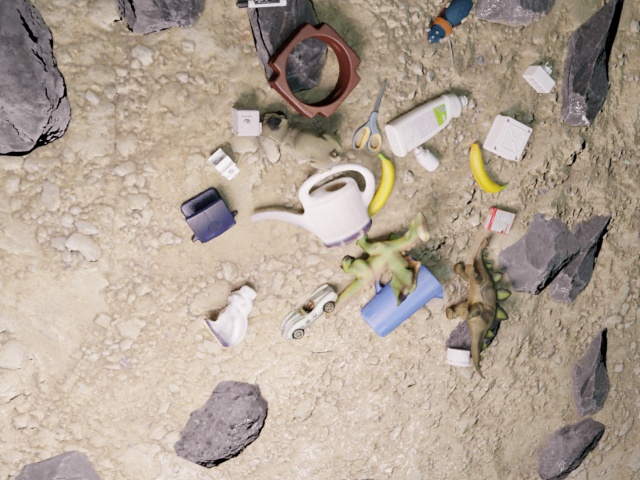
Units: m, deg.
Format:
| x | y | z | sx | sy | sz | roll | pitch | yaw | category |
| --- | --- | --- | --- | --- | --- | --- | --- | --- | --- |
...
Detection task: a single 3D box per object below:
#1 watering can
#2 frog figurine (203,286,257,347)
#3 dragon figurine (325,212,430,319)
| x | y | z | sx | sy | sz | roll | pitch | yaw | category |
| --- | --- | --- | --- | --- | --- | --- | --- | --- | --- |
| 0.004 | -0.071 | 1.403 | 0.348 | 0.105 | 0.221 | -28 | 115 | -3 | watering can |
| -0.226 | 0.208 | 1.398 | 0.161 | 0.124 | 0.134 | -36 | 149 | -15 | frog figurine |
| 0.174 | 0.097 | 1.442 | 0.121 | 0.245 | 0.409 | 29 | 93 | -31 | dragon figurine |
